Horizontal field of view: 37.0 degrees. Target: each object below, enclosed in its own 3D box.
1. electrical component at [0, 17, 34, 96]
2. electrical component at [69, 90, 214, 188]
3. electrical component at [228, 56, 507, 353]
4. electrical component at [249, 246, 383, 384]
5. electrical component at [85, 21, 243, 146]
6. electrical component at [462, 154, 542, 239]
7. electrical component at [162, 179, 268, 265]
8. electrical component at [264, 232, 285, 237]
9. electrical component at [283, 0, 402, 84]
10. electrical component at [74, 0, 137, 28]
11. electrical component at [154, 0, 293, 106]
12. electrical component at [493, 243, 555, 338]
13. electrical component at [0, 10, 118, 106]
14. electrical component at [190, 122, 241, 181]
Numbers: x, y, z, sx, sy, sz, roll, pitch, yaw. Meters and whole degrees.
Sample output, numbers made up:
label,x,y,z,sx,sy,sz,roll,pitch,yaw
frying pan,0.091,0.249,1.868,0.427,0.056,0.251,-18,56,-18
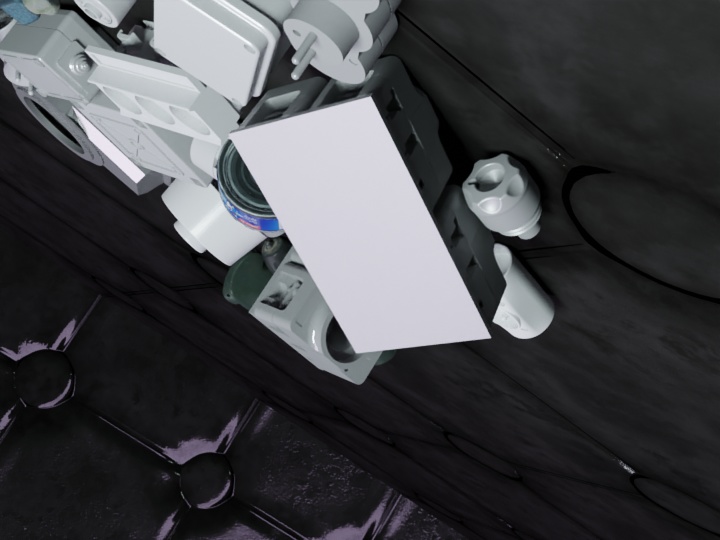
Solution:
label,x,y,z,sx,sy,sz,roll,pitch,yaw
electrical component,-0.301,-0.193,0.969,0.043,0.079,0.077,-19,146,14
electrical component,-0.184,-0.133,0.956,0.109,0.056,0.108,20,162,37
electrical component,0.012,-0.039,0.705,0.105,0.060,0.186,-9,124,32
electrical component,0.000,0.000,0.825,0.062,0.150,0.089,17,160,49
electrical component,-0.139,-0.143,0.811,0.121,0.063,0.078,21,162,38
electrical component,0.097,-0.043,0.697,0.043,0.043,0.062,18,162,43
electrical component,-0.152,-0.052,1.081,0.108,0.060,0.108,46,-178,-2
electrical component,-0.095,-0.065,1.032,0.040,0.040,0.078,16,159,47
electrical component,-0.015,-0.133,0.565,0.052,0.073,0.138,31,166,4
electrical component,-0.153,-0.188,0.684,0.044,0.065,0.044,30,166,8
electrical component,-0.081,-0.156,0.659,0.078,0.057,0.113,33,166,-4
electrical component,0.106,0.014,0.866,0.079,0.044,0.077,16,159,46
electrical component,-0.250,-0.184,0.911,0.096,0.061,0.061,18,160,44
electrical component,-0.111,-0.101,0.918,0.047,0.055,0.055,31,166,20
